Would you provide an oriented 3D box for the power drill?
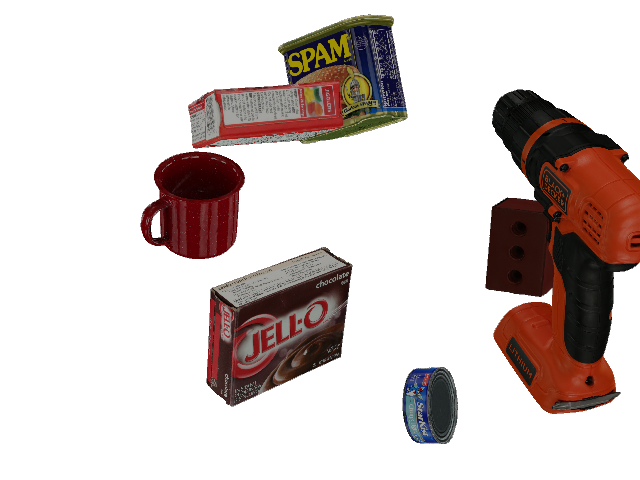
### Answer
[{"bbox_3d":[0.160,0.008,0.726,0.057,0.188,0.184,-10,34,-12],"label":"power drill"}]

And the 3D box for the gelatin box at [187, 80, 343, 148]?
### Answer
[{"bbox_3d":[-0.034,-0.074,0.629,0.073,0.030,0.089,-7,3,-16],"label":"gelatin box"}]

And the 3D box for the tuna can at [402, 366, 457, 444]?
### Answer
[{"bbox_3d":[0.123,0.185,1.199,0.034,0.086,0.086,-5,-2,28],"label":"tuna can"}]

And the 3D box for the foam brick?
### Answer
[{"bbox_3d":[0.181,0.005,0.948,0.053,0.078,0.051,8,16,24],"label":"foam brick"}]

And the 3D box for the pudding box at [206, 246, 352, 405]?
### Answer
[{"bbox_3d":[-0.031,0.063,0.809,0.113,0.090,0.039,-22,42,-37],"label":"pudding box"}]

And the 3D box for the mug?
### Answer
[{"bbox_3d":[-0.136,-0.030,1.114,0.117,0.081,0.093,-28,49,-36],"label":"mug"}]

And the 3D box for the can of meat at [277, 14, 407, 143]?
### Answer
[{"bbox_3d":[0.019,-0.132,0.888,0.102,0.084,0.057,-12,-2,42],"label":"can of meat"}]
